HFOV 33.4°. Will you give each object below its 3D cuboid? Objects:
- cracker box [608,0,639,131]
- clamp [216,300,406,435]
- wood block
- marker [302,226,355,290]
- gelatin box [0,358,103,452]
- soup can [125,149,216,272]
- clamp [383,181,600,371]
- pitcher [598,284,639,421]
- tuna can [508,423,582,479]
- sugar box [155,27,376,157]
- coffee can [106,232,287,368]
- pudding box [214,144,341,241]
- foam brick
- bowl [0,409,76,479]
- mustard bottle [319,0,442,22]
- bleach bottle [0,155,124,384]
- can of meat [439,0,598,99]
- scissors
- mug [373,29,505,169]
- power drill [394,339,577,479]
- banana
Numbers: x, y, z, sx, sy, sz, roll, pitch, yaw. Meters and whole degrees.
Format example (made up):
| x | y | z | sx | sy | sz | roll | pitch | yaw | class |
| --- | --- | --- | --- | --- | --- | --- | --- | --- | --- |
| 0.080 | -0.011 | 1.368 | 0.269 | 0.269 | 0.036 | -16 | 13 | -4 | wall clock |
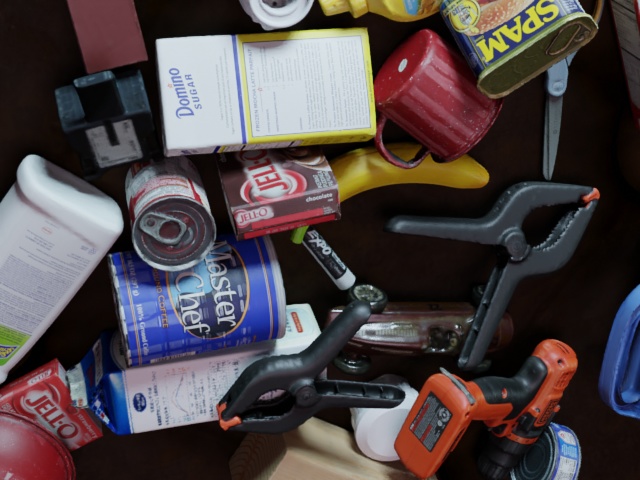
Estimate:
| x | y | z | sx | sy | sz | roll | pitch | yaw | class |
| --- | --- | --- | --- | --- | --- | --- | --- | --- | --- |
| 0.343 | -0.209 | 0.937 | 0.164 | 0.072 | 0.213 | -23 | 120 | -2 | cracker box |
| -0.007 | 0.135 | 0.965 | 0.171 | 0.039 | 0.120 | -28 | 114 | 7 | clamp |
| 0.021 | 0.256 | 1.099 | 0.205 | 0.090 | 0.091 | 25 | 109 | -24 | wood block |
| -0.007 | 0.001 | 0.994 | 0.020 | 0.020 | 0.121 | -35 | 121 | 6 | marker |
| -0.260 | 0.166 | 1.014 | 0.073 | 0.030 | 0.089 | -27 | 121 | 1 | gelatin box |
| -0.128 | -0.028 | 0.899 | 0.068 | 0.102 | 0.068 | -6 | 119 | -11 | soup can |
| 0.179 | 0.016 | 1.014 | 0.209 | 0.036 | 0.164 | -25 | 101 | -12 | clamp |
| 0.372 | 0.069 | 1.064 | 0.145 | 0.149 | 0.243 | 12 | 116 | 21 | pitcher |
| 0.240 | 0.238 | 1.146 | 0.033 | 0.086 | 0.086 | 19 | 112 | -22 | tuna can |
| -0.045 | -0.122 | 0.883 | 0.176 | 0.048 | 0.093 | -5 | 87 | -9 | sugar box |
| -0.109 | 0.050 | 0.941 | 0.140 | 0.103 | 0.103 | -10 | 120 | -13 | coffee can |
| -0.039 | -0.050 | 0.903 | 0.090 | 0.113 | 0.039 | -12 | 124 | -8 | pudding box |
| -0.170 | -0.177 | 0.836 | 0.051 | 0.053 | 0.078 | -14 | 120 | -6 | foam brick |
| -0.314 | 0.230 | 0.998 | 0.162 | 0.055 | 0.162 | 0 | 126 | 0 | bowl |
| 0.088 | -0.231 | 0.867 | 0.191 | 0.058 | 0.096 | -26 | 138 | 1 | mustard bottle |
| -0.280 | 0.051 | 0.928 | 0.102 | 0.068 | 0.251 | 31 | 109 | -30 | bleach bottle |
| 0.156 | -0.178 | 0.856 | 0.102 | 0.084 | 0.057 | -32 | 158 | 20 | can of meat |
| 0.197 | -0.151 | 0.964 | 0.096 | 0.016 | 0.202 | 7 | 116 | -16 | scissors |
| 0.090 | -0.116 | 0.913 | 0.081 | 0.093 | 0.117 | 34 | 98 | -22 | mug |
| 0.163 | 0.186 | 1.082 | 0.187 | 0.057 | 0.185 | -5 | 127 | -43 | power drill |
| 0.060 | -0.056 | 0.968 | 0.197 | 0.037 | 0.069 | -16 | 130 | -9 | banana |
